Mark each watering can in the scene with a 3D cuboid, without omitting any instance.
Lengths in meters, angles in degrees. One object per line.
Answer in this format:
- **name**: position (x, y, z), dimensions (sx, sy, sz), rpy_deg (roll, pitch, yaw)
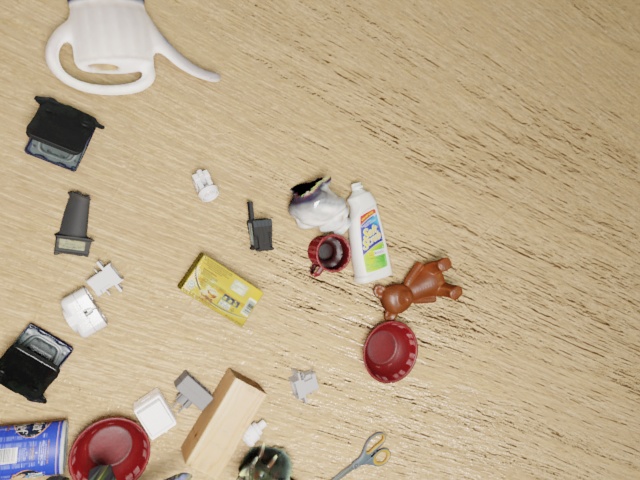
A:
- **watering can**: position (-0.397, -0.424, 1.099), dimensions (0.349, 0.224, 0.104), rpy_deg (-9, 4, -21)

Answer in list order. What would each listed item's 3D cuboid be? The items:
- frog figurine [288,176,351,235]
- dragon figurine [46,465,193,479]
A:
- **frog figurine**: position (0.004, -0.063, 1.257), dimensions (0.137, 0.157, 0.125), rpy_deg (-25, 22, 14)
- **dragon figurine**: position (-0.461, 0.584, 1.058), dimensions (0.411, 0.237, 0.125), rpy_deg (-5, 41, -11)
